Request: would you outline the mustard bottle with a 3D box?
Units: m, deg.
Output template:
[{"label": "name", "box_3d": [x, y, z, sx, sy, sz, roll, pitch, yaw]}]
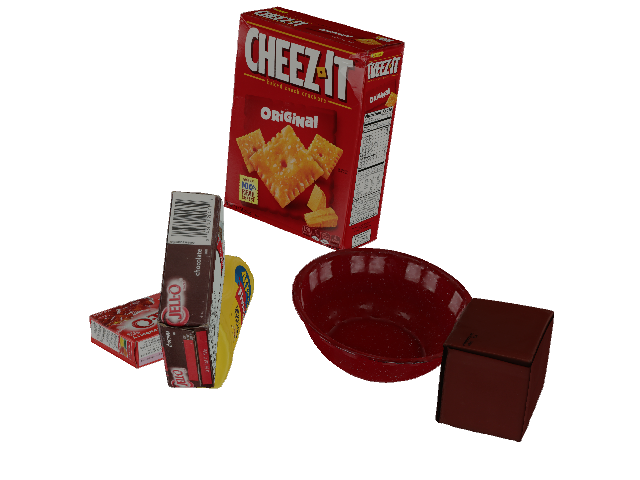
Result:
[{"label": "mustard bottle", "box_3d": [-0.109, 0.071, 1.165, 0.058, 0.096, 0.191, 1, 28, 7]}]

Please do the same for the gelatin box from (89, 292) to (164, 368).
[{"label": "gelatin box", "box_3d": [-0.149, 0.078, 0.954, 0.089, 0.030, 0.073, -18, 27, -40]}]

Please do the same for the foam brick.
[{"label": "foam brick", "box_3d": [0.104, 0.074, 0.635, 0.053, 0.051, 0.078, 10, 22, 19]}]

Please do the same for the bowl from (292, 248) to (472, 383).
[{"label": "bowl", "box_3d": [0.052, 0.073, 0.926, 0.162, 0.055, 0.162, 6, 33, -4]}]

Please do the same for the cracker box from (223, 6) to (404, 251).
[{"label": "cracker box", "box_3d": [-0.013, -0.113, 1.090, 0.164, 0.214, 0.071, 22, 29, 31]}]

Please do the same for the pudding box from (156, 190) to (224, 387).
[{"label": "pudding box", "box_3d": [-0.090, 0.036, 0.757, 0.039, 0.113, 0.090, 4, -35, -1]}]
